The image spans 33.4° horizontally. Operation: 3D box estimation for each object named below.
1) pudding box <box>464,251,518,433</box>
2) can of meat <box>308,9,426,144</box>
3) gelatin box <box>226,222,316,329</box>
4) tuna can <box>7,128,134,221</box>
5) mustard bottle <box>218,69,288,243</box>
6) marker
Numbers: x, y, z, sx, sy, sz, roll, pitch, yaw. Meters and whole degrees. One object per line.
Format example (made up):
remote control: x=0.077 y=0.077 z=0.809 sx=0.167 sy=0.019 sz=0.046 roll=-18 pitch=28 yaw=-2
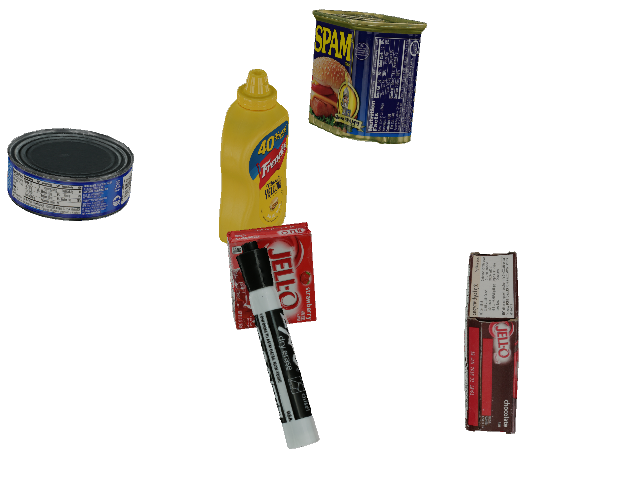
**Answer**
pudding box: x=0.123 y=0.070 z=0.762 sx=0.039 sy=0.090 sz=0.113 roll=1 pitch=24 yaw=7
can of meat: x=0.030 y=-0.119 z=0.768 sx=0.057 sy=0.084 sz=0.102 roll=-2 pitch=17 yaw=-22
gelatin box: x=-0.043 y=0.032 z=0.945 sx=0.073 sy=0.089 sz=0.030 roll=-6 pitch=25 yaw=-8
tuna can: x=-0.174 y=-0.046 z=0.744 sx=0.086 sy=0.034 sz=0.086 roll=8 pitch=27 yaw=-4
mustard bottle: x=-0.069 y=-0.092 z=1.130 sx=0.058 sy=0.192 sz=0.096 roll=21 pitch=39 yaw=23
marker: x=-0.026 y=0.059 z=0.616 sx=0.020 sy=0.121 sz=0.020 roll=-16 pitch=-6 yaw=-2
